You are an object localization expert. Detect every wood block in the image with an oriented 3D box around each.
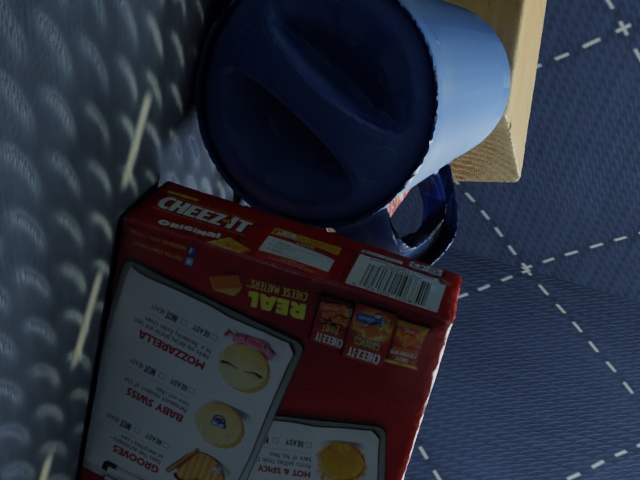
[{"bbox_3d":[0.122,-0.156,0.840,0.090,0.090,0.206,62,36,-55],"label":"wood block"}]

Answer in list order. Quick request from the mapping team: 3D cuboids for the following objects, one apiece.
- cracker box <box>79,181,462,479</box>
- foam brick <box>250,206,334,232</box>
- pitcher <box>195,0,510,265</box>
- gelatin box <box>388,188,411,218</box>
[{"bbox_3d":[-0.033,0.095,0.558,0.072,0.164,0.214,-57,162,-65],"label":"cracker box"},{"bbox_3d":[-0.017,-0.036,0.782,0.078,0.051,0.053,60,36,-44],"label":"foam brick"},{"bbox_3d":[0.041,-0.081,0.641,0.242,0.145,0.149,-24,137,-65],"label":"pitcher"},{"bbox_3d":[0.048,-0.067,0.829,0.073,0.030,0.089,-51,142,-58],"label":"gelatin box"}]
